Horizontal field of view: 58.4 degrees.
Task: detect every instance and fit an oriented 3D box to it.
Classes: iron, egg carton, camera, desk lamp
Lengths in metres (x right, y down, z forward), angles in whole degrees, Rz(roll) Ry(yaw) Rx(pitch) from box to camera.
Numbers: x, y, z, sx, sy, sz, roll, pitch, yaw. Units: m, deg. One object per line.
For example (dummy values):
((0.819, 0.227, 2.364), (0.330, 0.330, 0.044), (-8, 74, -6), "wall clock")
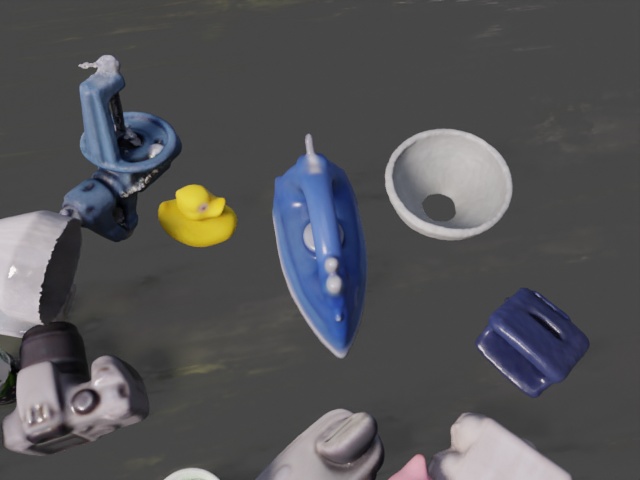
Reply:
((0.006, 0.003, 0.703), (0.118, 0.141, 0.258), (-10, 63, -4), "iron")
((0.194, 0.260, 0.608), (0.150, 0.069, 0.107), (33, 68, 16), "egg carton")
((-0.285, 0.156, 0.648), (0.143, 0.101, 0.136), (-17, 64, -8), "camera")
((-0.356, 0.039, 0.646), (0.203, 0.213, 0.118), (7, 63, 5), "desk lamp")

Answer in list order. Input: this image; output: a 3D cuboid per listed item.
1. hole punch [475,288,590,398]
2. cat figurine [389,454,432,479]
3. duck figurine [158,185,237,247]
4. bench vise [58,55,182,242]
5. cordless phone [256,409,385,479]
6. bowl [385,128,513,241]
((0.252, 0.111, 0.673), (0.101, 0.091, 0.108), (-40, 69, -18), "hole punch")
((0.077, 0.283, 0.570), (0.067, 0.118, 0.128), (37, 69, 18), "cat figurine")
((-0.167, -0.041, 0.758), (0.104, 0.086, 0.077), (7, 63, 4), "duck figurine")
((-0.255, -0.106, 0.717), (0.121, 0.220, 0.207), (8, 63, 5), "bench vise")
((-0.003, 0.225, 0.563), (0.148, 0.185, 0.094), (-41, 69, -18), "cordless phone")
((0.168, -0.063, 0.774), (0.167, 0.075, 0.167), (0, 62, 1), "bowl")
